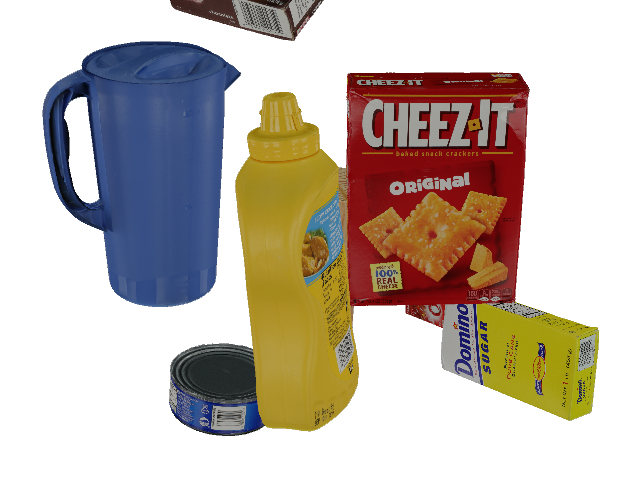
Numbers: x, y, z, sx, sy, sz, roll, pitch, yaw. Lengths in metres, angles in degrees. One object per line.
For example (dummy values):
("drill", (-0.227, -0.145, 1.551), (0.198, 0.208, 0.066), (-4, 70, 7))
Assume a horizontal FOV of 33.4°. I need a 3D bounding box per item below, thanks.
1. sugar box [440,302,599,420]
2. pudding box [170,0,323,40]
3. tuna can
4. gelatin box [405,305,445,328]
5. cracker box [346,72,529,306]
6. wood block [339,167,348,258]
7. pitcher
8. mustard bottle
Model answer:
("sugar box", (0.205, 0.115, 1.123), (0.048, 0.093, 0.177), (-11, 19, -42))
("pudding box", (-0.048, -0.202, 0.798), (0.114, 0.090, 0.039), (21, -28, 22))
("tuna can", (-0.075, 0.116, 0.833), (0.086, 0.034, 0.086), (6, 24, -3))
("gelatin box", (0.145, 0.062, 1.361), (0.073, 0.089, 0.030), (20, 35, 37))
("cracker box", (0.105, -0.046, 1.002), (0.164, 0.214, 0.072), (0, 21, 0))
("wood block", (-0.006, 0.031, 1.144), (0.090, 0.206, 0.090), (6, 25, 4))
("pitcher", (-0.165, -0.061, 1.025), (0.149, 0.243, 0.144), (9, 27, 14))
("mustard bottle", (-0.014, 0.008, 0.628), (0.058, 0.192, 0.096), (2, 22, 19))
